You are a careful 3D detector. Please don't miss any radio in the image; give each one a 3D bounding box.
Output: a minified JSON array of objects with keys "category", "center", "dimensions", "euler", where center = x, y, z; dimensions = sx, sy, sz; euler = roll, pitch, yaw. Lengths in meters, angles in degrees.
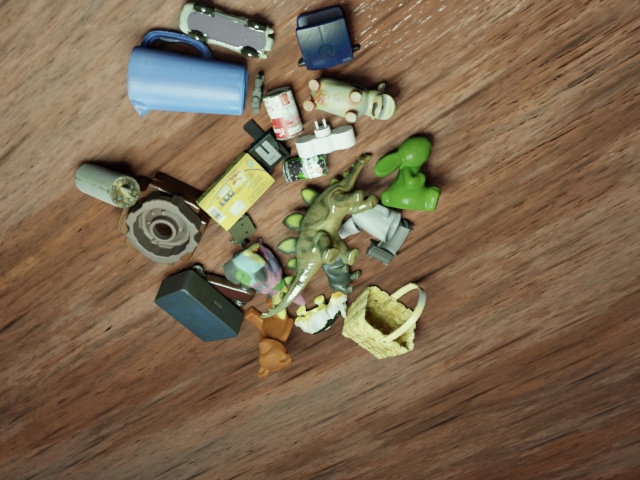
[{"category":"radio","center":[-0.328,0.185,1.459],"dimensions":[0.131,0.073,0.229],"euler":[-17,130,30]}]

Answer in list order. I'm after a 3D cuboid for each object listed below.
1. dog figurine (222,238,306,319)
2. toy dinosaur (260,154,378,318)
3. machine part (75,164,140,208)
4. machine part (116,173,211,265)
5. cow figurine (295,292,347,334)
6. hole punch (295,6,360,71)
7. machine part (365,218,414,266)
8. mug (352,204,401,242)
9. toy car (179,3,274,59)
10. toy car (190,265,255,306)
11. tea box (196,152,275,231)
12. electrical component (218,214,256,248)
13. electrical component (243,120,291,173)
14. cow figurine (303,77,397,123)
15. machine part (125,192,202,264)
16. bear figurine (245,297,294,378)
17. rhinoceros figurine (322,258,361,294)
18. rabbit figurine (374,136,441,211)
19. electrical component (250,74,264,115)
[{"category":"dog figurine","center":[-0.137,0.111,1.393],"dimensions":[0.108,0.191,0.219],"euler":[-37,97,14]},{"category":"toy dinosaur","center":[-0.003,-0.004,1.286],"dimensions":[0.105,0.199,0.471],"euler":[31,85,-46]},{"category":"machine part","center":[-0.506,-0.130,1.273],"dimensions":[0.244,0.079,0.079],"euler":[18,128,37]},{"category":"machine part","center":[-0.390,-0.052,1.356],"dimensions":[0.201,0.087,0.201],"euler":[26,119,-12]},{"category":"cow figurine","center":[0.020,0.205,1.495],"dimensions":[0.167,0.068,0.098],"euler":[-31,119,22]},{"category":"hole punch","center":[0.011,-0.418,1.134],"dimensions":[0.142,0.092,0.115],"euler":[-14,122,6]},{"category":"machine part","center":[0.183,0.002,1.393],"dimensions":[0.084,0.039,0.139],"euler":[33,117,-10]},{"category":"mug","center":[0.132,-0.056,1.319],"dimensions":[0.107,0.081,0.109],"euler":[25,164,21]},{"category":"toy car","center":[-0.197,-0.445,1.144],"dimensions":[0.202,0.056,0.073],"euler":[15,113,-8]},{"category":"toy car","center":[-0.276,0.121,1.468],"dimensions":[0.202,0.053,0.089],"euler":[17,139,-6]},{"category":"tea box","center":[-0.203,-0.118,1.286],"dimensions":[0.169,0.068,0.098],"euler":[-46,111,-5]},{"category":"electrical component","center":[-0.213,-0.032,1.387],"dimensions":[0.078,0.045,0.102],"euler":[-39,117,-9]},{"category":"electrical component","center":[-0.131,-0.227,1.269],"dimensions":[0.075,0.048,0.119],"euler":[-34,115,18]},{"category":"cow figurine","center":[0.075,-0.307,1.186],"dimensions":[0.195,0.127,0.085],"euler":[16,119,10]},{"category":"machine part","center":[-0.374,-0.028,1.289],"dimensions":[0.179,0.056,0.179],"euler":[1,121,2]},{"category":"bear figurine","center":[-0.140,0.265,1.463],"dimensions":[0.120,0.196,0.131],"euler":[-30,113,21]},{"category":"rhinoceros figurine","center":[0.037,0.060,1.406],"dimensions":[0.112,0.073,0.190],"euler":[3,135,31]},{"category":"rabbit figurine","center":[0.209,-0.163,1.274],"dimensions":[0.159,0.121,0.170],"euler":[6,102,6]},{"category":"electrical component","center":[-0.141,-0.322,1.206],"dimensions":[0.021,0.063,0.094],"euler":[11,120,-5]}]
